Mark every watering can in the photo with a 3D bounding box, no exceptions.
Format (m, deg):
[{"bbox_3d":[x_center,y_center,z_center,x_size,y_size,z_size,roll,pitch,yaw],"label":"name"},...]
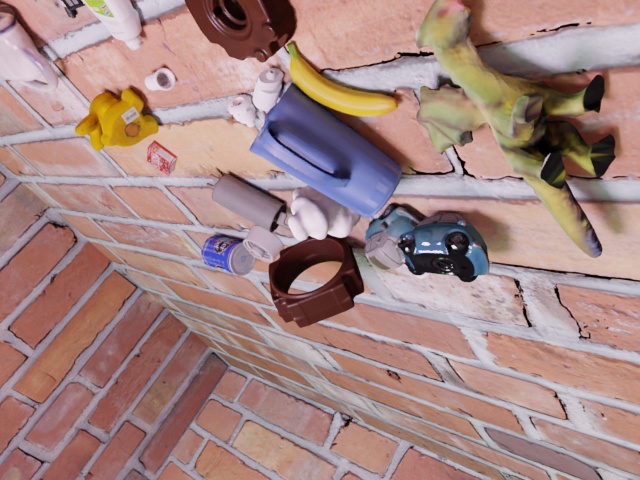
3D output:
[{"bbox_3d":[-0.785,-0.474,1.262,0.350,0.106,0.219,23,151,23],"label":"watering can"}]

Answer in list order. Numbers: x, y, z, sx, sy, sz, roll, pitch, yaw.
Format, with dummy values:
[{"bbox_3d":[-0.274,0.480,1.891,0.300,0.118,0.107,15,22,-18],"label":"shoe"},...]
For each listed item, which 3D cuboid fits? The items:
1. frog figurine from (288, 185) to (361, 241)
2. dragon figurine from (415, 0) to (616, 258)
[{"bbox_3d":[0.003,-0.050,1.000,0.137,0.162,0.121,39,155,-10],"label":"frog figurine"},{"bbox_3d":[0.236,-0.137,0.684,0.245,0.123,0.402,31,159,49],"label":"dragon figurine"}]
